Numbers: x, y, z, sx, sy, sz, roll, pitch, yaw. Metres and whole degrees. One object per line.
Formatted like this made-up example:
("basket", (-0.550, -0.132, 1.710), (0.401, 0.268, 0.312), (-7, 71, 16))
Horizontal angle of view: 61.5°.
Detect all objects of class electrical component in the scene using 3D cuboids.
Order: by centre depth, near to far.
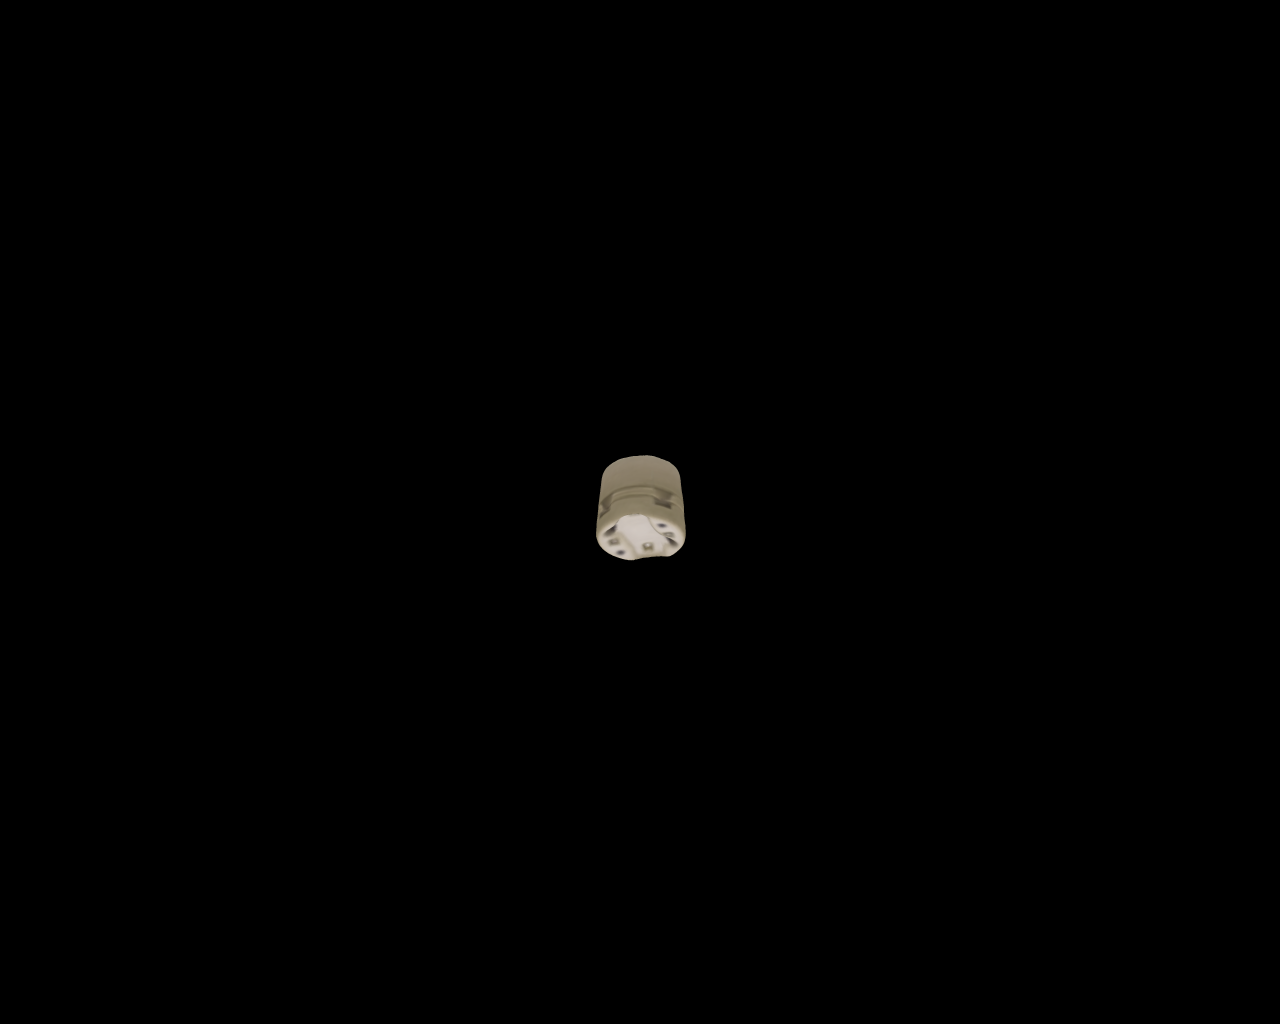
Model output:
("electrical component", (0.001, -0.003, 0.650), (0.055, 0.047, 0.055), (0, -33, 0))
